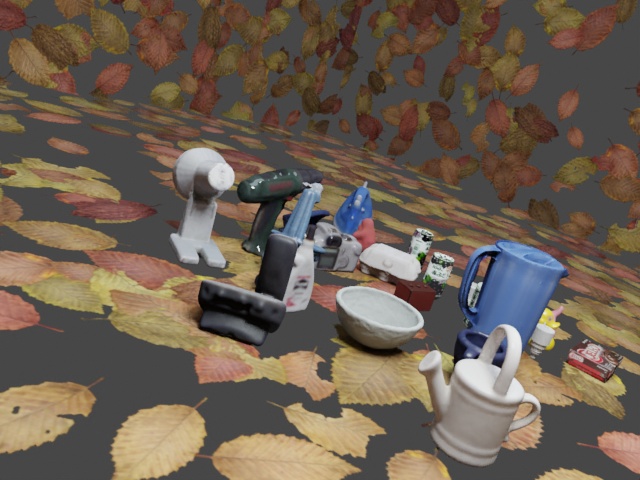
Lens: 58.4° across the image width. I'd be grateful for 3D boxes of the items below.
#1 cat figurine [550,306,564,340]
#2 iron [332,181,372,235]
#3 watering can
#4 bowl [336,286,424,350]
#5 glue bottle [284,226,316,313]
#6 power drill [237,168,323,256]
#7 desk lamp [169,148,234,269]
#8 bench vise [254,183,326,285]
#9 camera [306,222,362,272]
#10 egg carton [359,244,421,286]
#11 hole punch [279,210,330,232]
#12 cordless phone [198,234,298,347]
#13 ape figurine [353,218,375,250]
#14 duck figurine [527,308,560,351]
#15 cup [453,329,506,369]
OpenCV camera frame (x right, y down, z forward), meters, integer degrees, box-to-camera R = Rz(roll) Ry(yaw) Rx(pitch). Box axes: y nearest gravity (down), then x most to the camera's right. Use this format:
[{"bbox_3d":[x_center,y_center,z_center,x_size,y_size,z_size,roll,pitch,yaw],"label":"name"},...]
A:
[{"bbox_3d":[0.511,0.161,1.358,0.127,0.118,0.067,20,17,9],"label":"cat figurine"},{"bbox_3d":[0.110,-0.092,1.719,0.118,0.141,0.258,18,17,3],"label":"iron"},{"bbox_3d":[0.225,0.208,0.802,0.173,0.194,0.100,10,18,-22],"label":"watering can"},{"bbox_3d":[0.101,0.153,1.057,0.167,0.075,0.167,16,17,-5],"label":"bowl"},{"bbox_3d":[-0.037,0.053,1.069,0.078,0.173,0.037,-2,25,-47],"label":"glue bottle"},{"bbox_3d":[-0.102,-0.071,1.335,0.075,0.208,0.230,30,21,37],"label":"power drill"},{"bbox_3d":[-0.244,-0.078,1.209,0.118,0.213,0.202,7,20,-29],"label":"desk lamp"},{"bbox_3d":[-0.043,-0.002,1.155,0.121,0.220,0.207,16,17,-2],"label":"bench vise"},{"bbox_3d":[0.013,0.005,1.392,0.144,0.101,0.136,6,20,-32],"label":"camera"},{"bbox_3d":[0.173,0.063,1.420,0.150,0.069,0.107,22,18,15],"label":"egg carton"},{"bbox_3d":[-0.043,-0.052,1.534,0.100,0.091,0.109,27,20,29],"label":"hole punch"},{"bbox_3d":[-0.116,0.064,0.937,0.147,0.185,0.094,16,17,-5],"label":"cordless phone"},{"bbox_3d":[0.125,-0.017,1.584,0.078,0.092,0.076,6,20,-31],"label":"ape figurine"},{"bbox_3d":[0.489,0.191,1.296,0.104,0.086,0.078,23,18,19],"label":"duck figurine"},{"bbox_3d":[0.261,0.217,0.979,0.091,0.095,0.118,27,19,29],"label":"cup"}]
